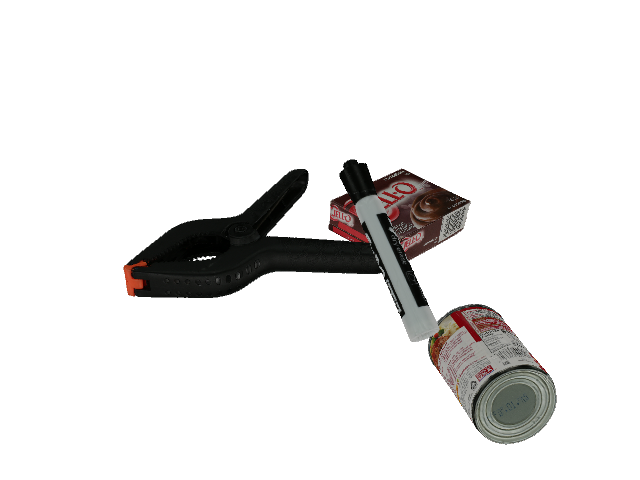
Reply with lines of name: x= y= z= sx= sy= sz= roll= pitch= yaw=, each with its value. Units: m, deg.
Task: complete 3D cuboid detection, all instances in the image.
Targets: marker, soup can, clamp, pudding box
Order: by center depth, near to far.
marker: x=0.040 y=0.004 z=0.649 sx=0.020 sy=0.121 sz=0.020 roll=-20 pitch=-19 yaw=-7
soup can: x=0.132 y=0.101 z=0.824 sx=0.068 sy=0.068 sz=0.102 roll=0 pitch=23 yaw=-14
clamp: x=-0.065 y=-0.001 z=0.894 sx=0.209 sy=0.036 sz=0.165 roll=-13 pitch=33 yaw=-16
pudding box: x=0.077 y=-0.025 z=1.045 sx=0.090 sy=0.039 sz=0.113 roll=30 pitch=37 yaw=33
